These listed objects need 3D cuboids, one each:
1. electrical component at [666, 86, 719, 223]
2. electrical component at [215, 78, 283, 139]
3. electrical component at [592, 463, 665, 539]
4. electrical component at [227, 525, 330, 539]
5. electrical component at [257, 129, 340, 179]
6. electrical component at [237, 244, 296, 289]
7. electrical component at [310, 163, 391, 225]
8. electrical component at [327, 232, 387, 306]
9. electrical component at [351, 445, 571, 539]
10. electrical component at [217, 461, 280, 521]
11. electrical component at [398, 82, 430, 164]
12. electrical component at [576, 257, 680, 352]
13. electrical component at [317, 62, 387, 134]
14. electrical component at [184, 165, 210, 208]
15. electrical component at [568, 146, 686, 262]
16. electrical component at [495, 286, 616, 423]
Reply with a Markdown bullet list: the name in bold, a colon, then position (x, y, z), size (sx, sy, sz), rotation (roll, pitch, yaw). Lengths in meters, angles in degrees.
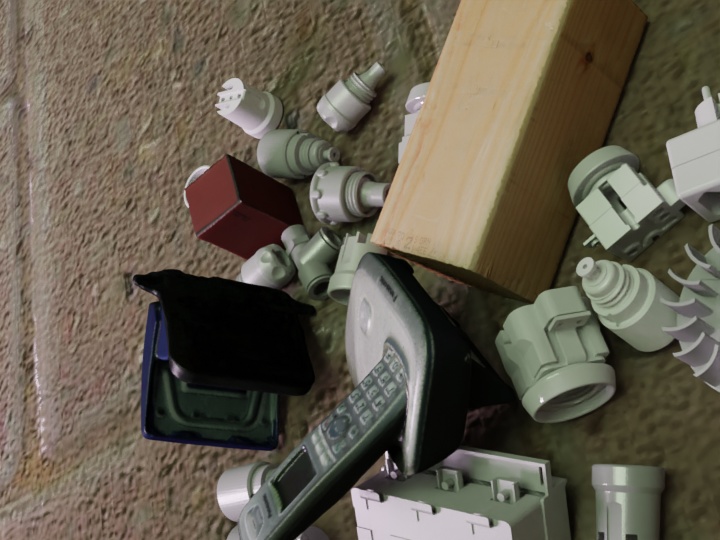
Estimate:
- **electrical component**: position (0.217, -0.078, 0.624), size (0.066, 0.047, 0.076), rotation (-22, 60, 33)
- **electrical component**: position (-0.096, -0.140, 0.925), size (0.040, 0.046, 0.040), rotation (-17, 62, 36)
- **electrical component**: position (0.150, 0.133, 0.604), size (0.040, 0.040, 0.046), rotation (-6, 75, 40)
- **electrical component**: position (-0.051, 0.198, 0.751), size (0.081, 0.043, 0.043), rotation (-11, 66, 38)
- **electrical component**: position (-0.048, -0.093, 0.868), size (0.078, 0.040, 0.040), rotation (6, 77, 43)
- **electrical component**: position (-0.082, 0.008, 0.862), size (0.061, 0.035, 0.035), rotation (-38, 52, 27)
- **electrical component**: position (-0.003, -0.057, 0.813), size (0.062, 0.048, 0.048), rotation (4, 76, 35)
- **electrical component**: position (0.000, 0.000, 0.790), size (0.040, 0.040, 0.046), rotation (-6, 63, 40)
- **electrical component**: position (0.059, 0.149, 0.652), size (0.121, 0.063, 0.078), rotation (2, 106, 42)
- **electrical component**: position (-0.069, 0.159, 0.784), size (0.078, 0.040, 0.040), rotation (-19, 61, 35)
- **electrical component**: position (0.057, -0.103, 0.778), size (0.066, 0.048, 0.055), rotation (-7, 76, 39)
- **electrical component**: position (0.154, 0.016, 0.624), size (0.040, 0.078, 0.040), rotation (-35, 37, 32)
- **electrical component**: position (-0.003, -0.139, 0.852), size (0.061, 0.035, 0.035), rotation (-44, 49, 15)
- **electrical component**: position (-0.120, -0.063, 0.915), size (0.040, 0.046, 0.040), rotation (-17, 62, 36)
- **electrical component**: position (0.160, -0.043, 0.662), size (0.066, 0.048, 0.055), rotation (-43, 57, 21)
- **electrical component**: position (0.119, 0.055, 0.645), size (0.078, 0.058, 0.057), rotation (106, 151, -56)
